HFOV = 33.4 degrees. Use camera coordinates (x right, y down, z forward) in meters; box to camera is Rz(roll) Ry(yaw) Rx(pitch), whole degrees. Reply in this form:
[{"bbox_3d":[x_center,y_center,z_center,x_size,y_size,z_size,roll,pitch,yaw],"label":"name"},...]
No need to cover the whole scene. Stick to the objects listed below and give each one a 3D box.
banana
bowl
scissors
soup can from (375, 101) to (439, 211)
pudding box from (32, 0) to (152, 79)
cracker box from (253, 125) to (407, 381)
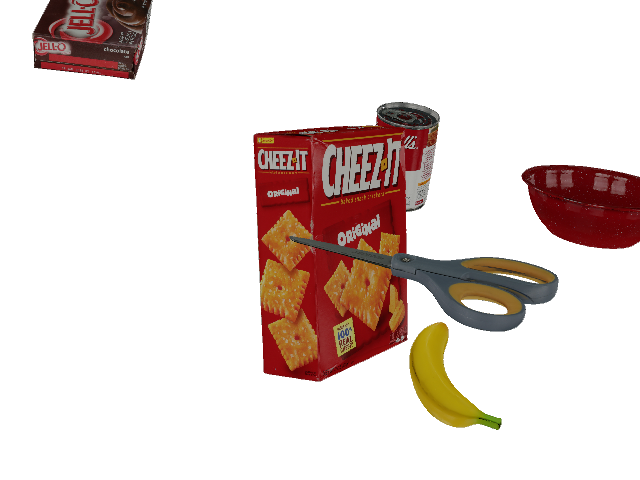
[{"bbox_3d":[0.129,0.145,1.147,0.069,0.037,0.198,10,26,-17],"label":"banana"},{"bbox_3d":[0.285,-0.032,1.107,0.162,0.055,0.162,5,19,-2],"label":"bowl"},{"bbox_3d":[0.064,0.028,0.751,0.202,0.016,0.096,6,26,12],"label":"scissors"},{"bbox_3d":[0.088,-0.091,1.160,0.068,0.102,0.068,5,29,-3],"label":"soup can"},{"bbox_3d":[-0.203,-0.189,0.962,0.090,0.039,0.113,7,33,-5],"label":"pudding box"},{"bbox_3d":[0.016,0.005,0.976,0.072,0.214,0.163,5,10,33],"label":"cracker box"}]
